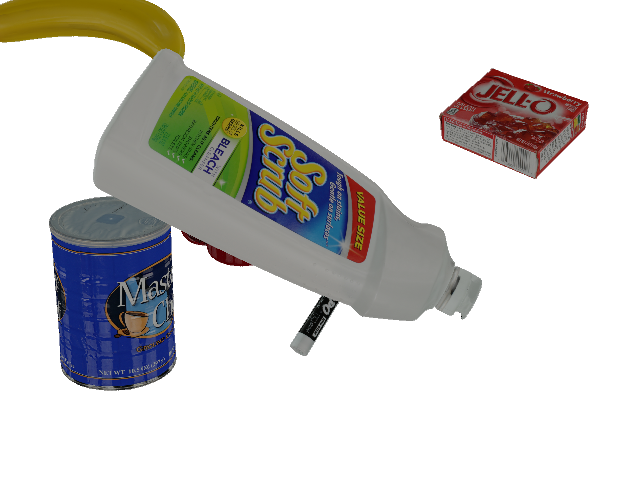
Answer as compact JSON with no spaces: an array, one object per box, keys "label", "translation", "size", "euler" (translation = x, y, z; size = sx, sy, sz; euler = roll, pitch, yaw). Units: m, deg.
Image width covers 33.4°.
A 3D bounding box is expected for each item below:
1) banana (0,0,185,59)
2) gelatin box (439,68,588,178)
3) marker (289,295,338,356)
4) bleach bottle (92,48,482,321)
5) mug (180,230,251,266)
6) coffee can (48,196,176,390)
[{"label":"banana","translation":[-0.185,-0.172,0.855],"size":[0.198,0.069,0.037],"euler":[15,-38,18]},{"label":"gelatin box","translation":[0.148,-0.092,0.822],"size":[0.089,0.030,0.073],"euler":[28,53,31]},{"label":"marker","translation":[0.010,0.056,1.023],"size":[0.020,0.121,0.020],"euler":[29,-18,10]},{"label":"bleach bottle","translation":[-0.013,-0.024,0.684],"size":[0.251,0.102,0.068],"euler":[26,-33,0]},{"label":"mug","translation":[-0.100,-0.022,1.201],"size":[0.117,0.081,0.093],"euler":[-7,30,-14]},{"label":"coffee can","translation":[-0.179,0.044,0.929],"size":[0.103,0.140,0.103],"euler":[1,23,-1]}]
